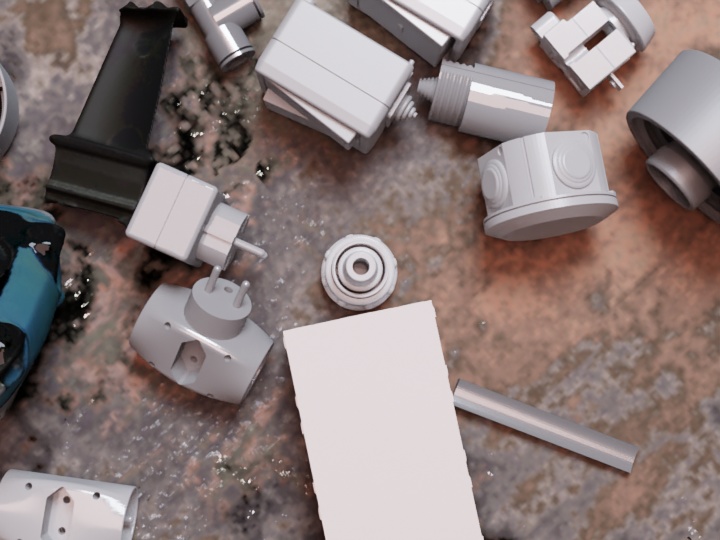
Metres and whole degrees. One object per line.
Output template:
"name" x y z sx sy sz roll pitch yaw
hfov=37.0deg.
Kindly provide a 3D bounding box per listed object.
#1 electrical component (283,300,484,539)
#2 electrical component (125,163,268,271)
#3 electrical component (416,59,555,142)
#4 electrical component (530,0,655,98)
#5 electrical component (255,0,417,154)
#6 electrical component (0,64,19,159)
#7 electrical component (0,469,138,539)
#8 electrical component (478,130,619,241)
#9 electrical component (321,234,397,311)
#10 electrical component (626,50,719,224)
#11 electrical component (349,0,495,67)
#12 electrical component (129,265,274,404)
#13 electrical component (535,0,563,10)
"electrical component" 0.013 0.101 0.644 0.089 0.061 0.150 -12 87 -2
"electrical component" -0.092 -0.024 0.648 0.077 0.065 0.047 24 87 1
"electrical component" 0.075 -0.105 0.667 0.081 0.043 0.043 13 86 0
"electrical component" 0.149 -0.144 0.670 0.055 0.048 0.066 -40 88 5
"electrical component" -0.012 -0.111 0.657 0.096 0.061 0.061 31 87 1
"electrical component" -0.260 -0.102 0.651 0.099 0.064 0.099 0 86 -1
"electrical component" -0.179 0.164 0.647 0.077 0.043 0.079 8 86 0
"electrical component" 0.111 -0.049 0.647 0.080 0.080 0.051 -9 81 -1
"electrical component" 0.000 0.000 0.650 0.048 0.062 0.048 0 86 -1
"electrical component" 0.205 -0.070 0.637 0.060 0.108 0.108 -43 88 3
"electrical component" 0.032 -0.175 0.661 0.096 0.061 0.061 31 87 1
"electrical component" -0.089 0.031 0.645 0.077 0.043 0.079 28 123 1
"electrical component" 0.127 -0.192 0.675 0.046 0.040 0.040 -41 88 3
